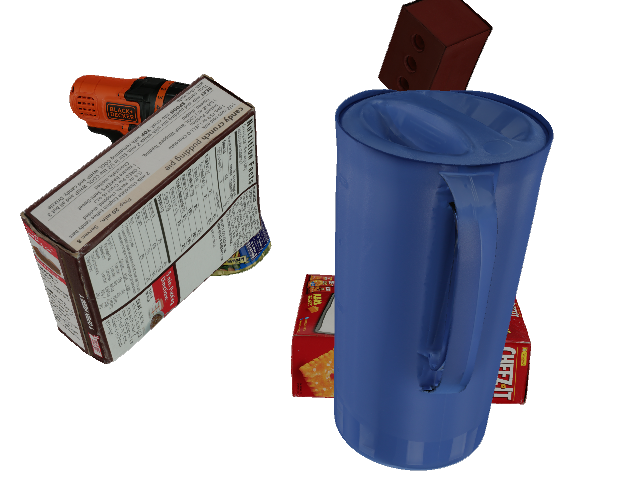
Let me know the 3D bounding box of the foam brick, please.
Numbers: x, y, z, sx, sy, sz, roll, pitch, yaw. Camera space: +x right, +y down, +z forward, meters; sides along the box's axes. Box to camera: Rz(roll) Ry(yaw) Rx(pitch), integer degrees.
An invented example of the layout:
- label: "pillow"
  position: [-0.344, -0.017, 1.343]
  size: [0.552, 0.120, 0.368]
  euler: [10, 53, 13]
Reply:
- label: "foam brick"
  position: [0.087, -0.144, 0.821]
  size: [0.051, 0.053, 0.078]
  euler: [-28, -27, -30]

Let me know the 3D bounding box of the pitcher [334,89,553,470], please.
- label: "pitcher"
  position: [0.070, 0.033, 0.695]
  size: [0.145, 0.243, 0.149]
  euler: [22, 33, 31]

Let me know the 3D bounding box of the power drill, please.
- label: "power drill"
  position: [-0.156, -0.072, 1.069]
  size: [0.185, 0.188, 0.057]
  euler: [11, 30, 20]

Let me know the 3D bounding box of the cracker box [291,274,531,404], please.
- label: "cracker box"
  position: [0.084, 0.093, 1.031]
  size: [0.213, 0.072, 0.164]
  euler: [2, 18, 3]

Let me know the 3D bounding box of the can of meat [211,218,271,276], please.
- label: "can of meat"
  position: [-0.096, -0.020, 0.831]
  size: [0.102, 0.084, 0.057]
  euler: [0, 34, 29]

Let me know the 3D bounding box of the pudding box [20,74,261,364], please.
- label: "pudding box"
  position: [-0.076, -0.009, 0.491]
  size: [0.039, 0.113, 0.090]
  euler: [32, -32, 22]
